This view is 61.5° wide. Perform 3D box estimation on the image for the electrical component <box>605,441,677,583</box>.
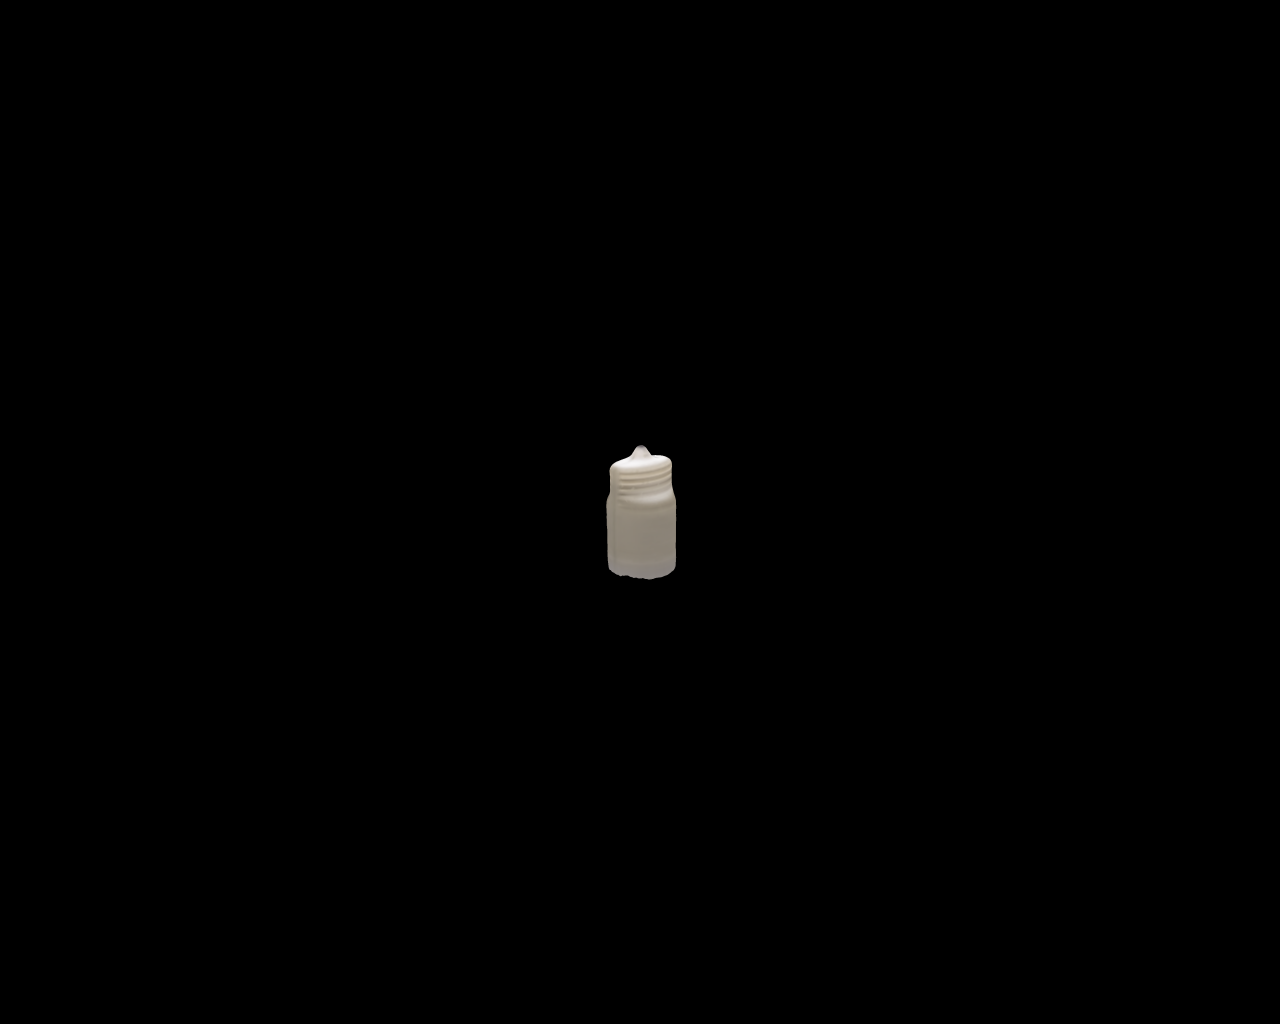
[{"bbox_3d":[0.001,-0.003,0.650,0.043,0.080,0.043,0,17,0],"label":"electrical component"}]
